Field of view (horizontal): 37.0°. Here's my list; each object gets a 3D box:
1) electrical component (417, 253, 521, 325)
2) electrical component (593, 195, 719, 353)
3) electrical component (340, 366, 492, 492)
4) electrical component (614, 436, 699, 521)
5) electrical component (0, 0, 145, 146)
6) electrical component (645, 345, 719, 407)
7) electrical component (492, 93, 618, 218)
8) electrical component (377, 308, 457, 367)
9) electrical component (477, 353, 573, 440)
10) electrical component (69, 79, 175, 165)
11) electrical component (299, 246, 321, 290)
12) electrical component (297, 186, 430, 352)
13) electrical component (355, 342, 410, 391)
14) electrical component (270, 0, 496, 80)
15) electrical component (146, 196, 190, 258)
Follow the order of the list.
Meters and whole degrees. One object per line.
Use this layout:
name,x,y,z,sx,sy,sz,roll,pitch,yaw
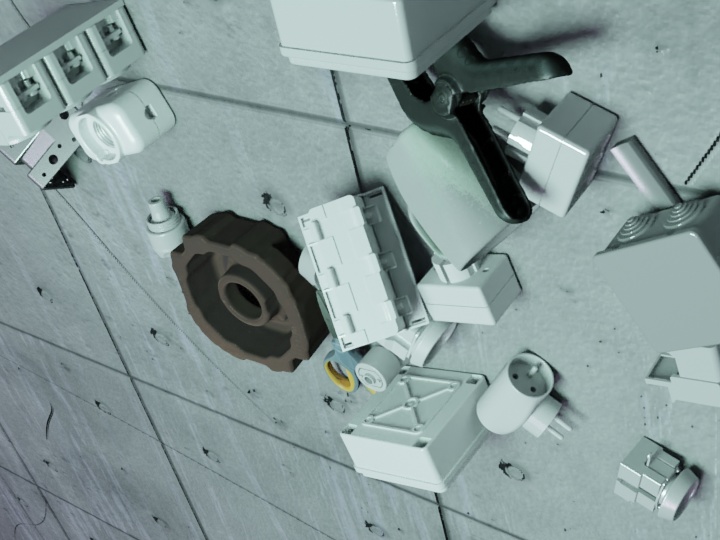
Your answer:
electrical component,0.083,0.000,0.879,0.066,0.047,0.076,2,129,43
electrical component,0.222,0.003,0.725,0.099,0.048,0.100,53,146,-14
electrical component,0.057,0.146,1.007,0.109,0.109,0.056,3,126,43
electrical component,0.251,0.179,0.907,0.055,0.048,0.066,31,144,29
electrical component,-0.276,-0.176,0.956,0.089,0.150,0.061,7,131,40
electrical component,0.252,0.064,0.786,0.081,0.042,0.063,6,130,41
electrical component,0.126,-0.088,0.743,0.077,0.047,0.065,31,144,16
electrical component,0.049,0.049,0.958,0.057,0.058,0.078,36,145,14
electrical component,0.150,0.120,0.945,0.079,0.043,0.077,37,145,8
electrical component,-0.232,-0.140,1.030,0.095,0.059,0.053,-3,125,46
electrical component,-0.013,-0.011,0.965,0.077,0.044,0.079,27,142,22
electrical component,0.000,0.000,0.898,0.079,0.063,0.121,-19,88,12
electrical component,0.026,0.082,1.007,0.044,0.065,0.044,26,142,23
electrical component,0.015,-0.178,0.704,0.109,0.109,0.056,15,134,34
electrical component,-0.202,-0.047,1.114,0.043,0.043,0.062,13,134,36
